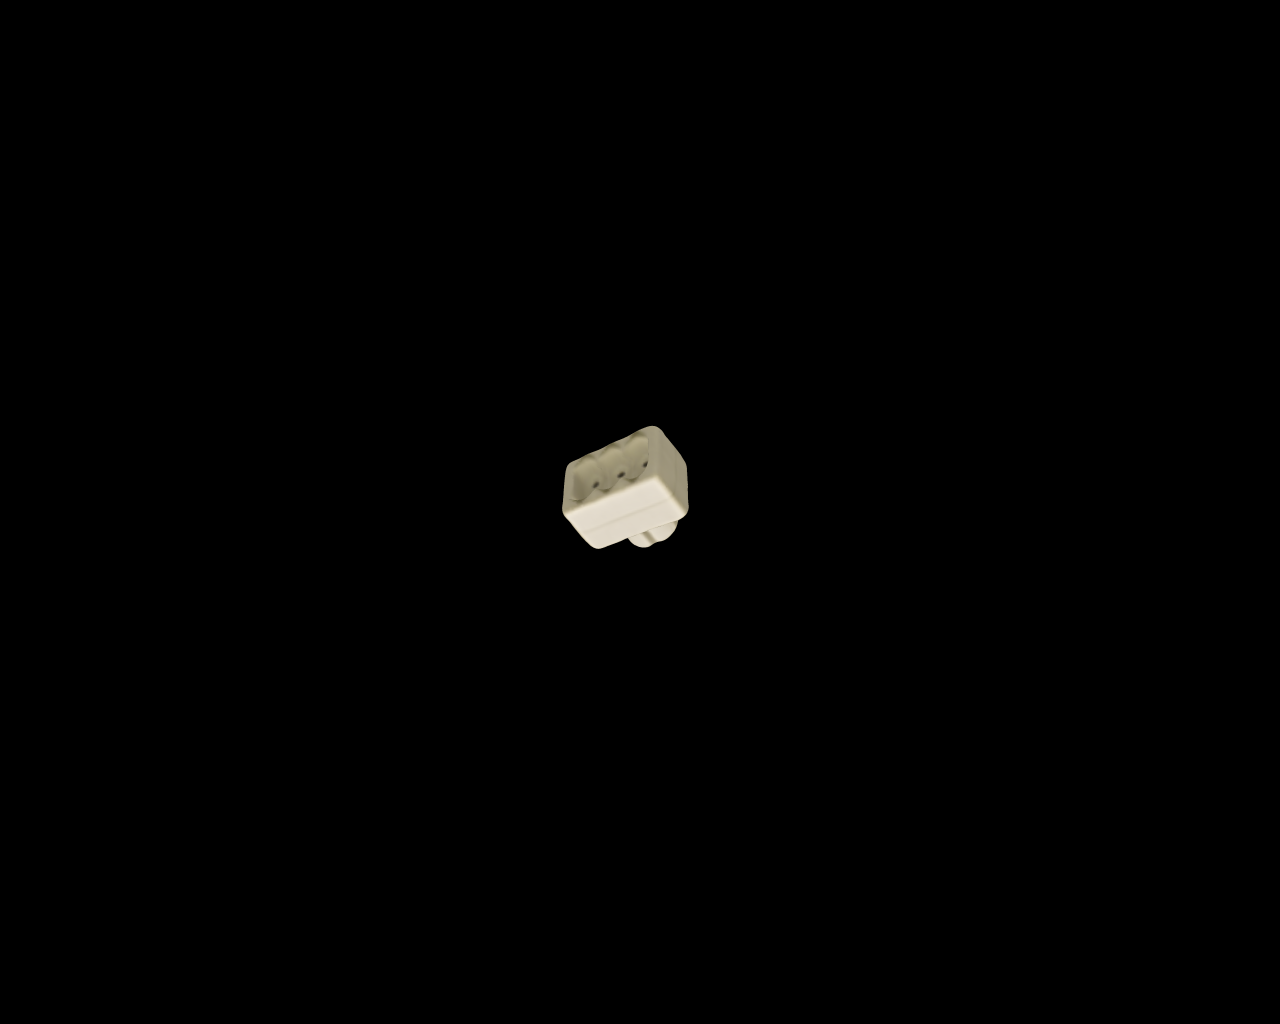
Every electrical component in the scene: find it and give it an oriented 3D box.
[{"bbox_3d":[0.001,-0.003,0.650,0.065,0.047,0.076,-22,-49,21],"label":"electrical component"}]
